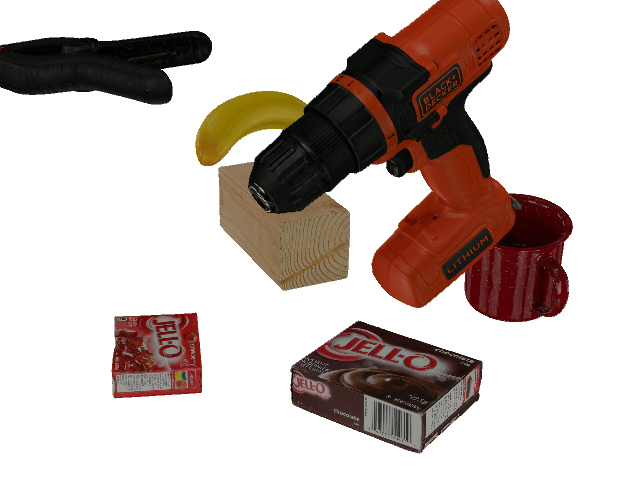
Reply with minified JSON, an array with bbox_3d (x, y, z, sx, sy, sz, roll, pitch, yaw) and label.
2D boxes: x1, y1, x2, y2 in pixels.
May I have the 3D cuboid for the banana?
[{"bbox_3d":[-0.062,-0.112,1.022,0.070,0.037,0.197,42,34,23],"label":"banana"}]

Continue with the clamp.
[{"bbox_3d":[-0.167,-0.134,0.799,0.172,0.039,0.120,8,22,17],"label":"clamp"}]

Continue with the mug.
[{"bbox_3d":[0.174,0.022,0.921,0.093,0.081,0.117,-17,36,-23],"label":"mug"}]

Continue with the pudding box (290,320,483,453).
[{"bbox_3d":[0.048,0.104,0.780,0.114,0.039,0.089,18,30,31],"label":"pudding box"}]

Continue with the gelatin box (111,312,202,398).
[{"bbox_3d":[-0.138,0.095,0.904,0.073,0.030,0.089,-2,28,-7],"label":"gelatin box"}]

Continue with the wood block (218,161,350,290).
[{"bbox_3d":[-0.049,-0.025,1.330,0.090,0.090,0.206,-10,26,-23],"label":"wood block"}]

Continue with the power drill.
[{"bbox_3d":[0.051,-0.039,0.658,0.057,0.184,0.187,42,-16,36],"label":"power drill"}]
